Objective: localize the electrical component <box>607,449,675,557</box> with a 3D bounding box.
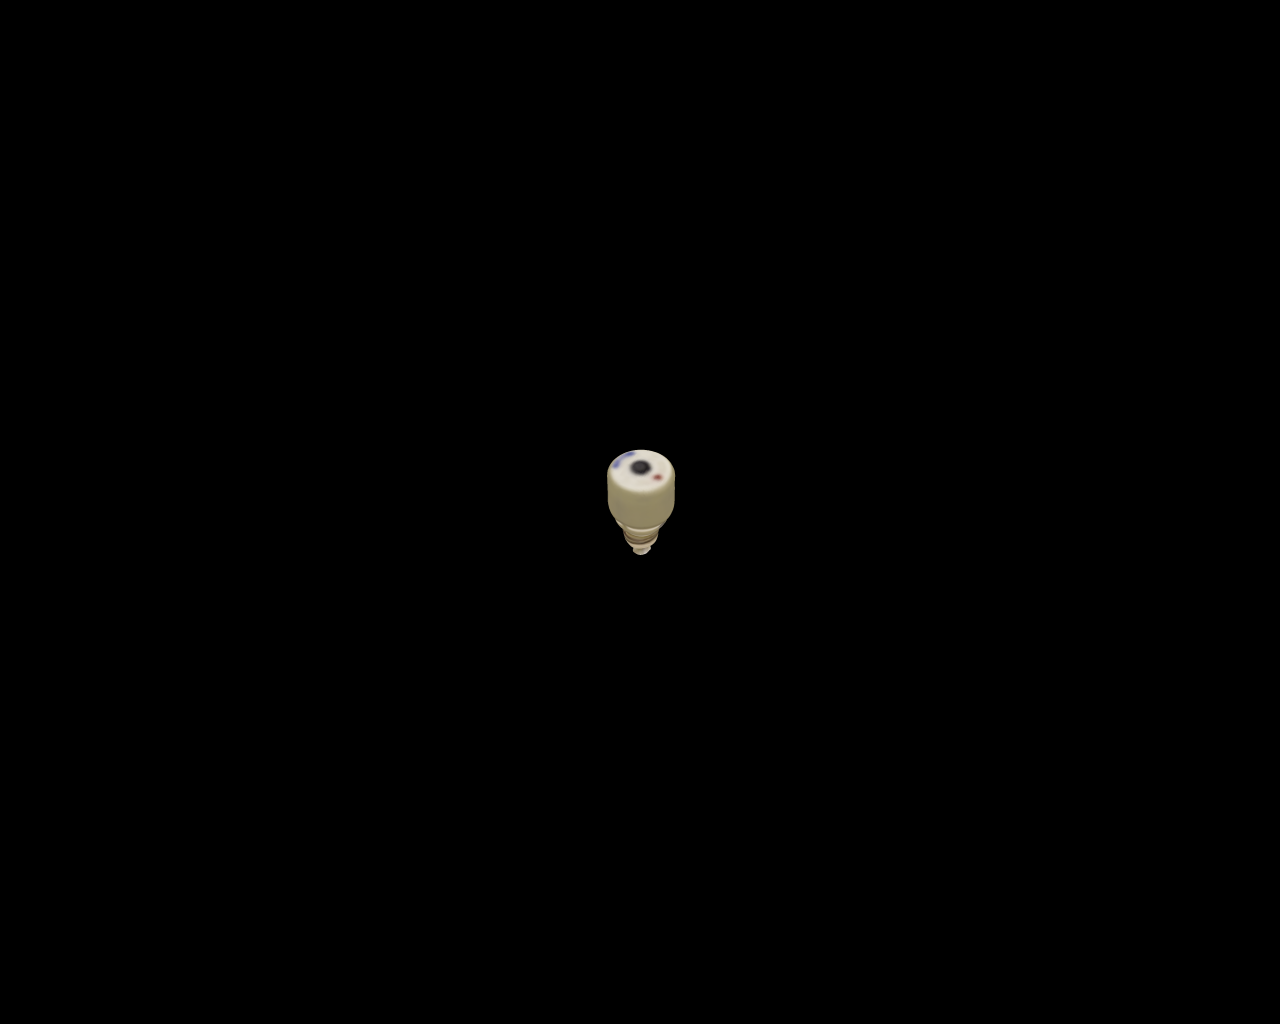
[{"bbox_3d":[0.001,-0.003,0.650,0.040,0.040,0.078,0,-43,0],"label":"electrical component"}]
